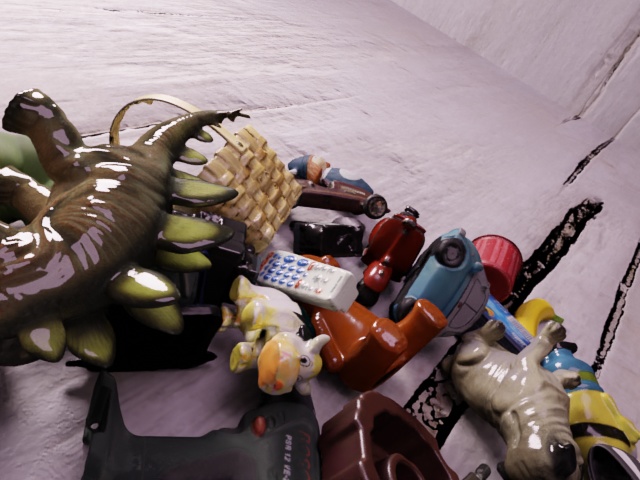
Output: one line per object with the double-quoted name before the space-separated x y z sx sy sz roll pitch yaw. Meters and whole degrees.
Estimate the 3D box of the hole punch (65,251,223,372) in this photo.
"hole punch" -0.162 0.066 0.512 0.142 0.115 0.092 2 49 -31

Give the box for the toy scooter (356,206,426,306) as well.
"toy scooter" 0.108 0.004 0.767 0.075 0.135 0.184 29 33 4

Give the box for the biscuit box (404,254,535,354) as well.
"biscuit box" 0.216 0.102 0.776 0.059 0.062 0.203 -11 50 -43

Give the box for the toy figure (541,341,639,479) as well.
"toy figure" 0.327 0.216 0.689 0.089 0.082 0.180 -2 48 -9

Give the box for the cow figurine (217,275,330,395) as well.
"cow figurine" -0.036 0.098 0.516 0.098 0.068 0.167 19 10 -27

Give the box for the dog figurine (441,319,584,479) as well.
"dog figurine" 0.202 0.191 0.600 0.121 0.172 0.190 56 41 -14

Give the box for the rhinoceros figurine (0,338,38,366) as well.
"rhinoceros figurine" -0.288 0.042 0.465 0.190 0.112 0.073 38 32 28

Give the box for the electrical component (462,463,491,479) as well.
"electrical component" 0.168 0.271 0.535 0.102 0.045 0.078 -10 50 -43

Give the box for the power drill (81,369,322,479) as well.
"power drill" -0.095 0.172 0.463 0.207 0.086 0.232 21 26 -23

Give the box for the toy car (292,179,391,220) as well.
"toy car" 0.011 -0.066 0.822 0.202 0.053 0.089 5 3 -16

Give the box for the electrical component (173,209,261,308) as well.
"electrical component" -0.135 0.026 0.586 0.134 0.114 0.058 16 38 -13

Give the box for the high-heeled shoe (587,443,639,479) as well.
"high-heeled shoe" 0.328 0.317 0.505 0.145 0.086 0.249 50 20 -22

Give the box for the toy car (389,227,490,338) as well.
"toy car" 0.165 0.070 0.699 0.103 0.109 0.161 32 79 3

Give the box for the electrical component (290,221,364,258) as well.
"electrical component" -0.002 -0.002 0.769 0.075 0.047 0.119 0 3 -39

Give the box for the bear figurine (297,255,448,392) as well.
"bear figurine" 0.028 0.073 0.631 0.120 0.132 0.196 -11 55 -45

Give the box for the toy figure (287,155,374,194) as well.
"toy figure" 0.017 -0.104 0.919 0.154 0.058 0.064 31 -5 7

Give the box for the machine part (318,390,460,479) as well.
"machine part" 0.068 0.223 0.468 0.179 0.056 0.179 44 22 -23

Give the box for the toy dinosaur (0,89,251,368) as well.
"toy dinosaur" -0.175 -0.025 0.446 0.198 0.105 0.471 28 42 -12

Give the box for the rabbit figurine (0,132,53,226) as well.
"rabbit figurine" -0.273 -0.011 0.573 0.159 0.121 0.170 -2 62 -46
